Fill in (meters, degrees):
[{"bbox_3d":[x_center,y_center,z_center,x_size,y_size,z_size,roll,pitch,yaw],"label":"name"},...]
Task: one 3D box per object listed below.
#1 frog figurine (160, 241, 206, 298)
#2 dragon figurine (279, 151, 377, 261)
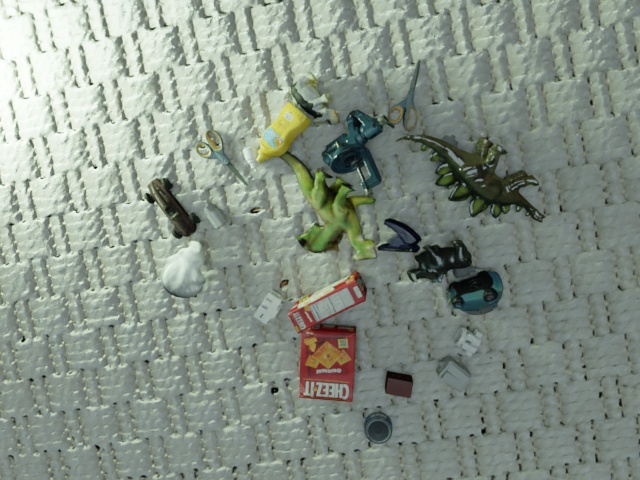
[{"bbox_3d":[-0.393,0.087,1.527,0.139,0.123,0.157,39,110,20],"label":"frog figurine"},{"bbox_3d":[0.005,-0.075,1.494,0.413,0.122,0.240,30,103,19],"label":"dragon figurine"}]
